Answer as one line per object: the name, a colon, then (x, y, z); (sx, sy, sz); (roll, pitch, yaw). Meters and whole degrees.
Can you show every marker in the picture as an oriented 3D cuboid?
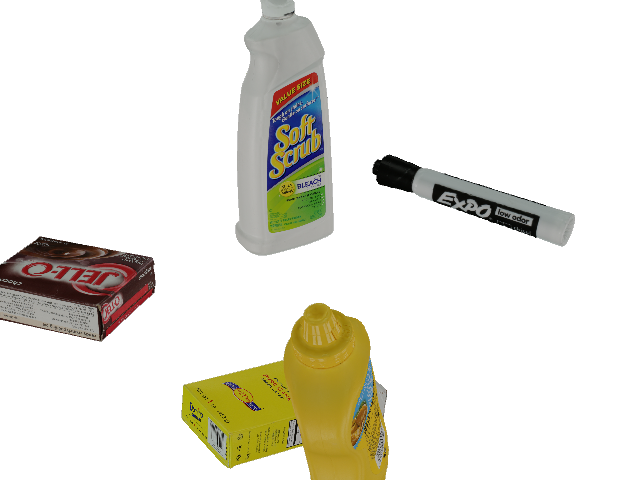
marker: (0.084, -0.025, 0.606); (0.121, 0.020, 0.020); (21, 9, 25)

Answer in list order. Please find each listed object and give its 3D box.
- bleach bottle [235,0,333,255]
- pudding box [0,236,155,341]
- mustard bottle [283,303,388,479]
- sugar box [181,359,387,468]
bleach bottle: (-0.041, -0.115, 1.038); (0.102, 0.251, 0.068); (-16, 32, -22)
pudding box: (-0.204, 0.038, 0.868); (0.114, 0.039, 0.090); (8, 25, 18)
mustard bottle: (0.011, 0.109, 0.742); (0.058, 0.096, 0.191); (3, -40, 12)
sugar box: (-0.034, 0.155, 1.020); (0.175, 0.048, 0.093); (-13, 31, -32)
